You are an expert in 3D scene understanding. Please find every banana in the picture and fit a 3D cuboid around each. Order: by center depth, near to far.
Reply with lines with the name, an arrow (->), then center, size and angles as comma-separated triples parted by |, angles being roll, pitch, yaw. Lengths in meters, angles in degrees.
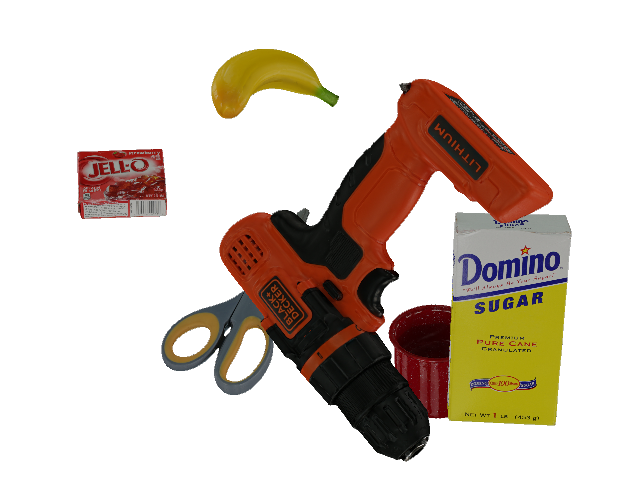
banana -> -0.050, -0.145, 0.966 | 0.070, 0.037, 0.197 | 36, 27, 19

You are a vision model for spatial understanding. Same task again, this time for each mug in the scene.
mug -> 0.123, 0.118, 1.082 | 0.093, 0.081, 0.117 | 20, 39, 33

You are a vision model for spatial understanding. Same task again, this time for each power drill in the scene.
power drill -> 0.046, 0.013, 0.640 | 0.188, 0.184, 0.057 | -46, -18, 17

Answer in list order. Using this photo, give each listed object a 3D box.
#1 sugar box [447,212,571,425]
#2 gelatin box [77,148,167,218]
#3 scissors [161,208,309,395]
sugar box -> 0.154, 0.066, 0.886 | 0.093, 0.176, 0.048 | 1, 23, 6
gelatin box -> -0.205, -0.059, 1.098 | 0.089, 0.073, 0.030 | -2, -41, -11
scissors -> -0.068, 0.042, 0.861 | 0.096, 0.016, 0.201 | 0, 43, 8
